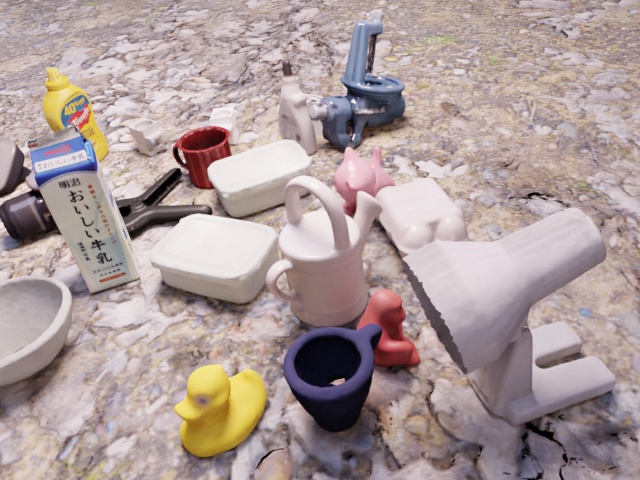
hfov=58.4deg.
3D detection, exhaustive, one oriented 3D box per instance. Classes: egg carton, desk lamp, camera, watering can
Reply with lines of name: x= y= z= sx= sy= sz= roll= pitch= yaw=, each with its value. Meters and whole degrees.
egg carton: x=0.141 y=-0.028 z=0.815 sx=0.107 sy=0.069 sz=0.150 roll=-16 pitch=39 yaw=-9
desk lamp: x=0.187 y=0.075 z=0.560 sx=0.203 sy=0.214 sz=0.117 roll=-16 pitch=39 yaw=-9
camera: x=-0.464 y=-0.070 z=0.957 sx=0.137 sy=0.101 sz=0.142 roll=-27 pitch=42 yaw=-21
watering can: x=0.005 y=0.002 z=0.703 sx=0.100 sy=0.194 sz=0.173 roll=12 pitch=43 yaw=24

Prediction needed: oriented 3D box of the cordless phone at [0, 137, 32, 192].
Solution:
cordless phone: x=-0.637 y=-0.184 z=1.066 sx=0.147 sy=0.185 sz=0.094 roll=10 pitch=42 yaw=22

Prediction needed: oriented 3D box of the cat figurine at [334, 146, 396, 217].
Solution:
cat figurine: x=0.065 y=-0.094 z=0.873 sx=0.067 sy=0.118 sz=0.128 roll=17 pitch=45 yaw=29

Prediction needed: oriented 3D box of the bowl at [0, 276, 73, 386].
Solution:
bowl: x=-0.385 y=0.125 z=0.718 sx=0.167 sy=0.075 sz=0.167 roll=-5 pitch=38 yaw=4

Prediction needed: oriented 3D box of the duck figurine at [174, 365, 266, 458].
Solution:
duck figurine: x=-0.108 y=0.166 z=0.605 sx=0.105 sy=0.086 sz=0.077 roll=-35 pitch=45 yaw=-30

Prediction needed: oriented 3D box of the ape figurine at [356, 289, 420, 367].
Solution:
ape figurine: x=0.076 y=0.096 z=0.653 sx=0.076 sy=0.092 sz=0.078 roll=2 pitch=39 yaw=14

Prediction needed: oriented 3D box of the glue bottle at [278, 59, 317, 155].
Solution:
glue bottle: x=-0.047 y=-0.241 z=1.035 sx=0.037 sy=0.173 sz=0.077 roll=-34 pitch=45 yaw=-28

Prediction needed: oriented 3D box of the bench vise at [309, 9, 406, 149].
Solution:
bench vise: x=0.075 y=-0.284 z=1.028 sx=0.121 sy=0.220 sz=0.208 roll=18 pitch=45 yaw=30

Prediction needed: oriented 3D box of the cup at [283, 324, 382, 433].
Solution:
cup: x=0.022 y=0.146 z=0.598 sx=0.118 sy=0.095 sz=0.091 roll=-34 pitch=44 yaw=-28
